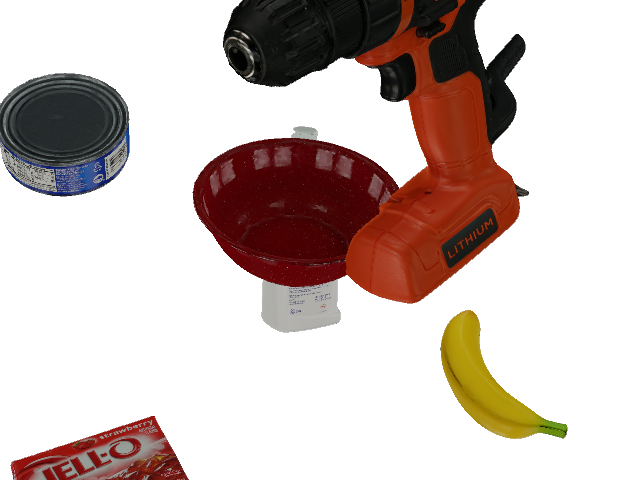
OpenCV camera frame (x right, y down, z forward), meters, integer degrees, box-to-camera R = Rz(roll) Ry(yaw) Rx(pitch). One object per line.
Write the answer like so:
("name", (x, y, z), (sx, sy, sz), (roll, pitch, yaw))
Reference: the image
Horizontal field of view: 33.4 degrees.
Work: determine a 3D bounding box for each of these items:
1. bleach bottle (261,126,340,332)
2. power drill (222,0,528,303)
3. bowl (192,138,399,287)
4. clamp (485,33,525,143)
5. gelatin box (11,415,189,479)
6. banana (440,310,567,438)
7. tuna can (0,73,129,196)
("bleach bottle", (-0.019, -0.016, 1.321), (0.102, 0.251, 0.068), (-8, 22, -32))
("power drill", (0.039, -0.064, 0.518), (0.184, 0.187, 0.057), (-35, 43, -31))
("bowl", (-0.018, -0.014, 0.827), (0.162, 0.055, 0.162), (3, 38, -3))
("clamp", (0.141, -0.156, 1.051), (0.120, 0.171, 0.039), (7, -44, 5))
("gelatin box", (-0.124, 0.141, 0.605), (0.089, 0.030, 0.073), (-15, 28, -20))
("banana", (0.146, 0.123, 0.968), (0.069, 0.037, 0.198), (6, 27, -22))
("tuna can", (-0.170, -0.070, 0.709), (0.086, 0.086, 0.034), (0, -40, -7))
